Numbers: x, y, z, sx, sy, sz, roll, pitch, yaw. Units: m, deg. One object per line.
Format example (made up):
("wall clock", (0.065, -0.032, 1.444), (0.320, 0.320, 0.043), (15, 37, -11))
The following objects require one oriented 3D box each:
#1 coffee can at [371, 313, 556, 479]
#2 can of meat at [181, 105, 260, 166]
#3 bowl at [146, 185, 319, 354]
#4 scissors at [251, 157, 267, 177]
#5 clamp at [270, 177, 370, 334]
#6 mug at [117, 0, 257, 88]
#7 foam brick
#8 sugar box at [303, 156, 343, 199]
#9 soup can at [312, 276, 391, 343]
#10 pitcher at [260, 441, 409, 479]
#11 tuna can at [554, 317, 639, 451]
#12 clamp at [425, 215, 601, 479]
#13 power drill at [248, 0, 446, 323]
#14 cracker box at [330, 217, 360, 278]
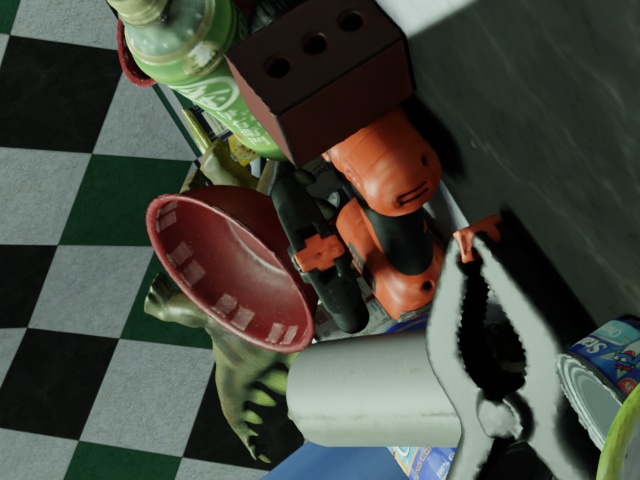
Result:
("coffee can", (0.096, 0.132, 0.785), (0.140, 0.102, 0.102), (52, 172, 43))
("can of meat", (-0.078, -0.111, 1.026), (0.057, 0.084, 0.102), (56, 174, 16))
("bowl", (-0.055, 0.011, 0.819), (0.162, 0.055, 0.162), (29, 148, 20))
("scissors", (-0.067, -0.059, 1.100), (0.201, 0.016, 0.096), (-81, -13, -50))
("clamp", (-0.005, 0.001, 0.689), (0.120, 0.039, 0.171), (56, 176, 10))
("mug", (-0.097, -0.164, 0.797), (0.081, 0.093, 0.117), (3, -135, -39))
("foam brick", (0.001, -0.085, 0.548), (0.053, 0.078, 0.051), (52, 172, 30))
("sugar box", (-0.042, -0.113, 0.915), (0.093, 0.048, 0.176), (52, 171, 40))
("soup can", (0.043, 0.063, 0.854), (0.068, 0.102, 0.068), (56, 174, 9))
("pitcher", (0.050, 0.242, 1.067), (0.145, 0.242, 0.149), (61, 166, -23))
("tuna can", (0.141, 0.076, 0.461), (0.086, 0.033, 0.086), (57, 174, 8))
("clamp", (0.111, 0.092, 0.549), (0.165, 0.036, 0.210), (5, 110, 43))
("power drill", (0.023, -0.047, 0.665), (0.184, 0.057, 0.187), (58, 176, 37))
("cracker box", (0.017, 0.047, 1.150), (0.164, 0.072, 0.213), (55, 173, 16))
